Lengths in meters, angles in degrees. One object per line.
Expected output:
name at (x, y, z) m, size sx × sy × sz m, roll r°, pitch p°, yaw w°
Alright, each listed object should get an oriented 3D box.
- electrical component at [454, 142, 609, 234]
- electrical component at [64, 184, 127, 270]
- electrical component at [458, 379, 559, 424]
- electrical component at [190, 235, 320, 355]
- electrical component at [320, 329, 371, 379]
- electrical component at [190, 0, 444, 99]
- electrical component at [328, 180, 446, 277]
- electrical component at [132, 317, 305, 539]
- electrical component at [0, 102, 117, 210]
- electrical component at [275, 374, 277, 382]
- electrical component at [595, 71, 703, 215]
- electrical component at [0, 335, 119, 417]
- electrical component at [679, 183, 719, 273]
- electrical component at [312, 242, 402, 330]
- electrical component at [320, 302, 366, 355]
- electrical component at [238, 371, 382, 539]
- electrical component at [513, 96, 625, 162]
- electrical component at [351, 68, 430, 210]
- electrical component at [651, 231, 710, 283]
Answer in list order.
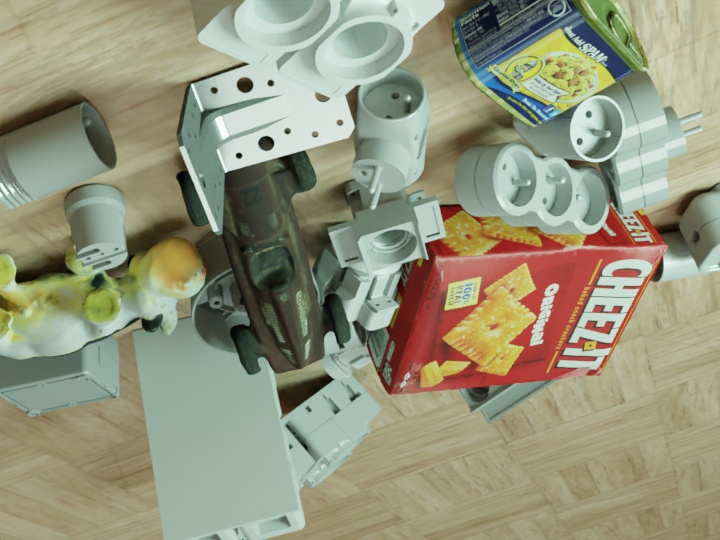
electrical component at (0.118, -0.059, 0.810) m, size 0.138 × 0.052 × 0.074 m, roll 10°, pitch 175°, yaw -42°
electrical component at (-0.177, -0.028, 0.726) m, size 0.040 × 0.046 × 0.040 m, roll -12°, pitch 151°, yaw -7°
electrical component at (0.156, 0.089, 1.072) m, size 0.063 × 0.078 × 0.121 m, roll -16°, pitch 161°, yaw -49°
electrical component at (-0.083, 0.014, 0.826) m, size 0.099 × 0.064 × 0.099 m, roll -11°, pitch 150°, yaw -7°
electrical component at (-0.008, 0.068, 0.979) m, size 0.055 × 0.048 × 0.066 m, roll -32°, pitch 148°, yaw 13°
electrical component at (0.008, -0.172, 0.548) m, size 0.105 × 0.060 × 0.186 m, roll 16°, pitch 139°, yaw -43°
electrical component at (0.018, -0.037, 0.785) m, size 0.081 × 0.063 × 0.042 m, roll -17°, pitch 139°, yaw 1°
electrical component at (-0.117, 0.132, 0.890) m, size 0.105 × 0.186 × 0.060 m, roll -14°, pitch 151°, yaw -2°
electrical component at (-0.194, -0.067, 0.652) m, size 0.081 × 0.043 × 0.043 m, roll -20°, pitch 151°, yaw 9°
electrical component at (-0.124, 0.128, 1.005) m, size 0.063 × 0.078 × 0.121 m, roll 18°, pitch 142°, yaw -12°
electrical component at (0.215, -0.097, 0.788) m, size 0.074 × 0.052 × 0.138 m, roll -19°, pitch 150°, yaw 7°
electrical component at (-0.249, 0.075, 0.864) m, size 0.096 × 0.061 × 0.061 m, roll -12°, pitch 153°, yaw 9°
electrical component at (0.332, -0.040, 0.936) m, size 0.095 × 0.059 × 0.053 m, roll -8°, pitch 150°, yaw -12°
electrical component at (0.000, 0.000, 0.839) m, size 0.058 × 0.078 × 0.057 m, roll -14°, pitch 136°, yaw -41°
electrical component at (-0.026, 0.045, 0.921) m, size 0.047 × 0.055 × 0.055 m, roll -16°, pitch 151°, yaw 10°
electrical component at (-0.070, 0.189, 1.054) m, size 0.186 × 0.060 × 0.105 m, roll -33°, pitch 166°, yaw -38°
electrical component at (0.139, -0.098, 0.738) m, size 0.043 × 0.043 × 0.081 m, roll -1°, pitch -170°, yaw -24°
electrical component at (0.017, -0.077, 0.703) m, size 0.043 × 0.079 × 0.077 m, roll 12°, pitch 152°, yaw 9°
electrical component at (0.303, -0.016, 0.982) m, size 0.081 × 0.043 × 0.043 m, roll -9°, pitch 150°, yaw -12°
